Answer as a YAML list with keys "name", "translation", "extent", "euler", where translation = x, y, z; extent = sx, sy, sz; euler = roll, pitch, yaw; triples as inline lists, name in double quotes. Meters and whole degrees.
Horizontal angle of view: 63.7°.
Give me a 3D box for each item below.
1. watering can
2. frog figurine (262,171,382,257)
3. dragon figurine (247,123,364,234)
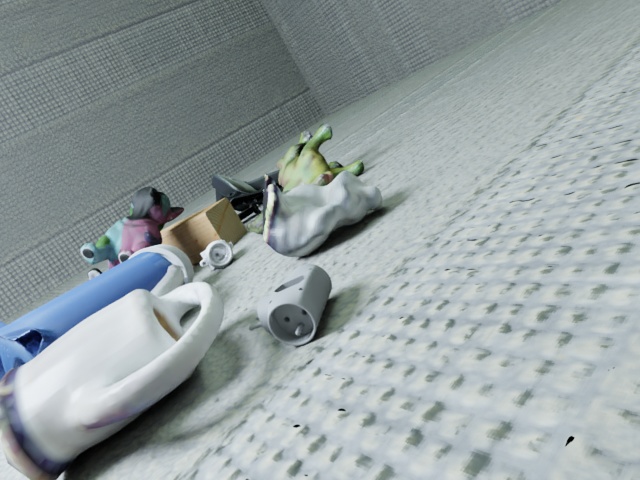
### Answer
- name: "watering can"
  translation: [-0.209, 0.114, 0.548]
  extent: [0.226, 0.103, 0.348]
  euler: [-34, 15, -14]
- name: "frog figurine"
  translation: [0.002, -0.036, 0.708]
  extent: [0.159, 0.123, 0.137]
  euler: [4, -1, -11]
- name: "dragon figurine"
  translation: [-0.065, -0.109, 1.044]
  extent: [0.246, 0.121, 0.409]
  euler: [-45, 19, -22]
